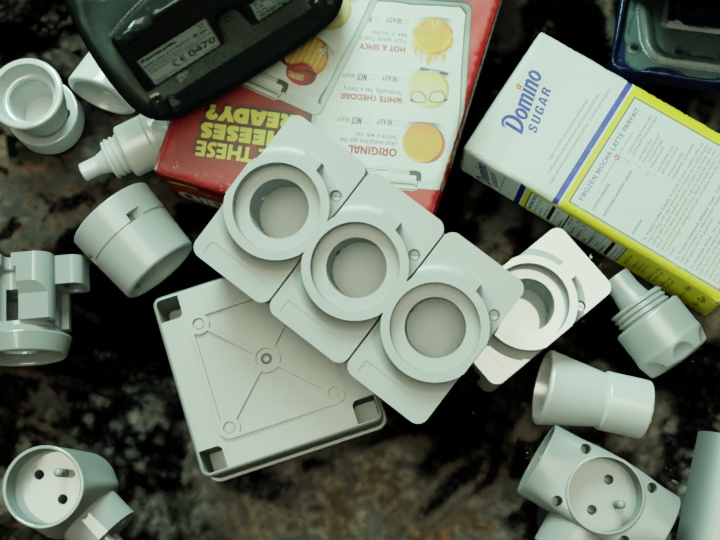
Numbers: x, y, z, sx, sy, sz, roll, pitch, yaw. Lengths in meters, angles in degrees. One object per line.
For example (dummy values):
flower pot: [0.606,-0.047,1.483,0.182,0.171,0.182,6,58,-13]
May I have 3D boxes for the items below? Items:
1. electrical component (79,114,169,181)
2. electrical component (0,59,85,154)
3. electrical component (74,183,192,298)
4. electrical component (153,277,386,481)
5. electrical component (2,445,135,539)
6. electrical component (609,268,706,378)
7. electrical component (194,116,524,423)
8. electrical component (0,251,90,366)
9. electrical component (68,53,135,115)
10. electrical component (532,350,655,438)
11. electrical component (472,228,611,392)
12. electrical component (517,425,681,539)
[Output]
electrical component: [-0.144,-0.073,0.666,0.061,0.035,0.035,-26,79,-1]
electrical component: [-0.197,-0.099,0.661,0.045,0.055,0.045,0,78,1]
electrical component: [-0.134,-0.017,0.644,0.055,0.055,0.047,-41,84,-7]
electrical component: [-0.052,0.055,0.625,0.109,0.056,0.108,-18,78,-2]
electrical component: [-0.153,0.134,0.600,0.079,0.077,0.043,43,82,9]
electrical component: [0.169,0.028,0.632,0.043,0.043,0.062,-35,79,-6]
electrical component: [0.000,0.000,0.567,0.150,0.062,0.089,37,90,6]
electrical component: [-0.200,0.024,0.635,0.078,0.058,0.057,-5,75,1]
electrical component: [-0.150,-0.136,0.676,0.044,0.044,0.065,19,74,5]
electrical component: [0.137,0.075,0.625,0.065,0.044,0.044,13,79,-1]
electrical component: [0.095,0.024,0.628,0.089,0.055,0.050,-39,80,-6]
electrical component: [0.121,0.138,0.586,0.077,0.044,0.079,30,80,7]
